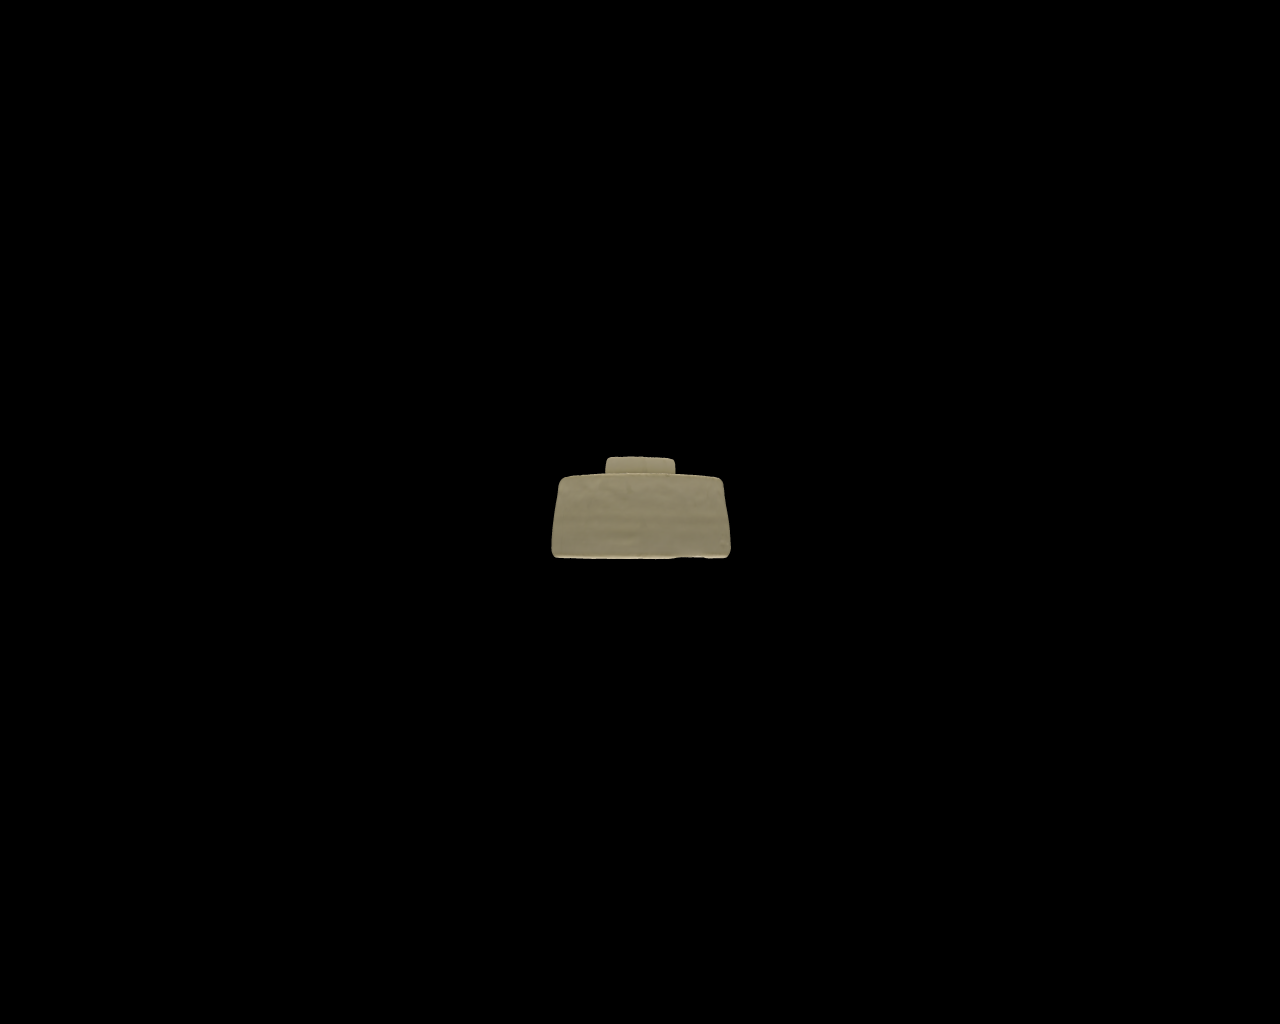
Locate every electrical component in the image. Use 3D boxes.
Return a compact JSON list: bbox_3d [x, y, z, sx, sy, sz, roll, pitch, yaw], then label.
[{"bbox_3d":[0.001,-0.003,0.650,0.108,0.060,0.108,0,-2,0],"label":"electrical component"}]
